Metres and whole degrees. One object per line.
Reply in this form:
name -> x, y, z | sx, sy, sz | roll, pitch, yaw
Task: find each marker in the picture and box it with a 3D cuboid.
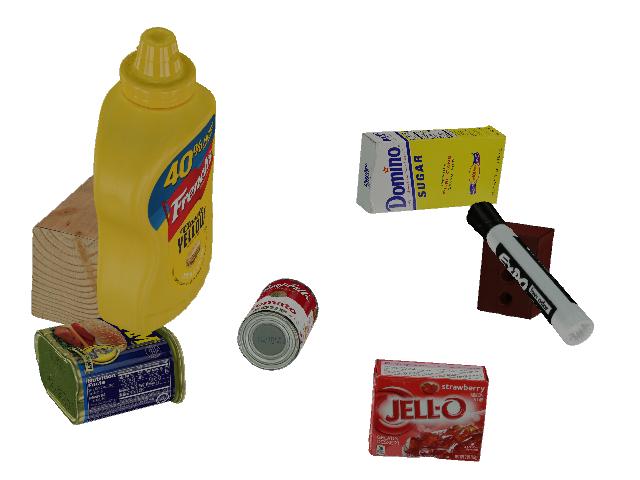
marker -> 0.119, 0.015, 0.625 | 0.020, 0.020, 0.121 | 0, 36, -27

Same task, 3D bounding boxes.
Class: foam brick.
foam brick -> 0.178, 0.026, 0.972 | 0.053, 0.078, 0.051 | 9, 16, 26

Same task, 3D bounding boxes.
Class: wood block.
wood block -> -0.179, -0.007, 0.991 | 0.090, 0.091, 0.206 | 14, 28, 8

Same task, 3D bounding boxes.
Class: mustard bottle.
mustard bottle -> -0.095, -0.039, 0.624 | 0.058, 0.192, 0.096 | 22, 46, 14

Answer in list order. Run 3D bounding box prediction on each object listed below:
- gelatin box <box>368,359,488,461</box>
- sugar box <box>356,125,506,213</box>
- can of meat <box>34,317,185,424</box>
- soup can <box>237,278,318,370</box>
gelatin box -> 0.084, 0.134, 0.840 | 0.089, 0.073, 0.030 | 3, 22, 2
sugar box -> 0.134, -0.086, 1.295 | 0.176, 0.093, 0.048 | -7, 26, -22
can of meat -> -0.163, 0.095, 0.816 | 0.083, 0.057, 0.102 | -11, 20, -30
soup can -> -0.045, 0.089, 1.136 | 0.068, 0.068, 0.102 | 0, 17, 11
